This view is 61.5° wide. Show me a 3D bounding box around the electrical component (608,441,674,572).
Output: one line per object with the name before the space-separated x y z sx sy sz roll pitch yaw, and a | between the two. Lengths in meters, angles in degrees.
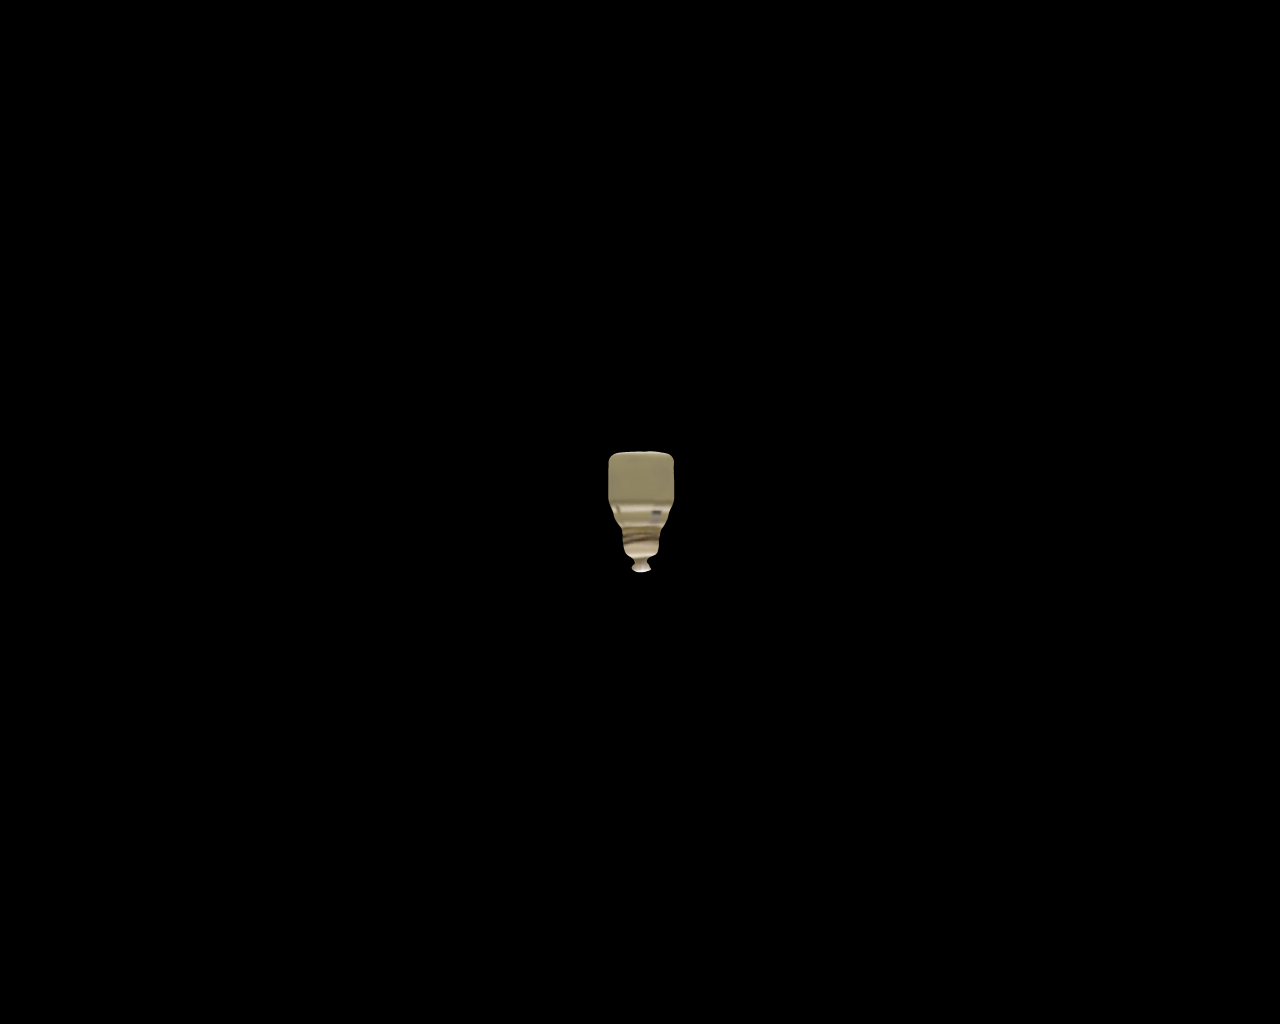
electrical component | 0.001 -0.003 0.650 0.040 0.078 0.040 0 -2 0
